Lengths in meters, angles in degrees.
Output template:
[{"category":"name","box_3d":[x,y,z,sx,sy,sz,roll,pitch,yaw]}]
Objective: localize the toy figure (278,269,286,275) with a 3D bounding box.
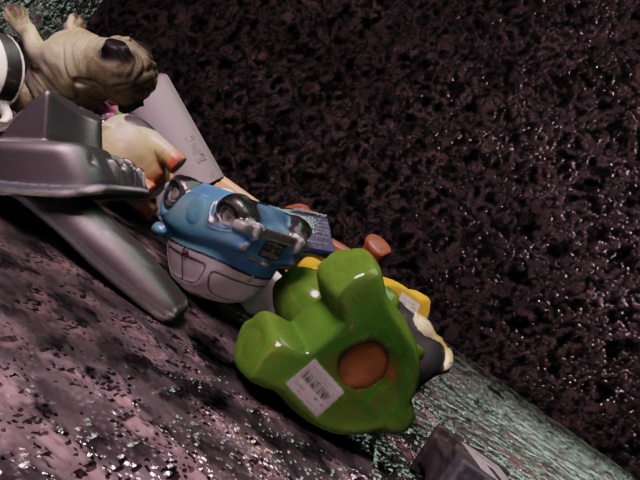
[{"category":"toy figure","box_3d":[-0.068,0.044,0.757,0.154,0.058,0.064,35,39,-75]}]

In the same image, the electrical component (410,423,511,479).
[{"category":"electrical component","box_3d":[0.111,0.185,0.376,0.075,0.047,0.119,34,0,2]}]

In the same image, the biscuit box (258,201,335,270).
[{"category":"biscuit box","box_3d":[-0.077,-0.008,0.645,0.202,0.059,0.063,11,57,-40]}]

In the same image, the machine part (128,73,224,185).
[{"category":"machine part","box_3d":[-0.211,-0.146,0.775,0.243,0.079,0.079,62,-2,-8]}]

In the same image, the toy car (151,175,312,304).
[{"category":"toy car","box_3d":[-0.086,0.006,0.494,0.109,0.103,0.162,19,2,-42]}]

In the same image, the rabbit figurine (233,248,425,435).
[{"category":"rabbit figurine","box_3d":[0.018,0.072,0.445,0.159,0.121,0.170,41,2,-20]}]

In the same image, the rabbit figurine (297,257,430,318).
[{"category":"rabbit figurine","box_3d":[0.025,0.094,0.686,0.162,0.122,0.173,24,-7,-29]}]

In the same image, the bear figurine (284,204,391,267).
[{"category":"bear figurine","box_3d":[-0.003,0.000,0.840,0.196,0.120,0.131,54,-34,22]}]

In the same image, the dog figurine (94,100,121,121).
[{"category":"dog figurine","box_3d":[-0.327,-0.170,0.831,0.192,0.108,0.219,39,5,9]}]

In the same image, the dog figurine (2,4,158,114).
[{"category":"dog figurine","box_3d":[-0.278,-0.170,0.628,0.191,0.172,0.121,35,39,25]}]

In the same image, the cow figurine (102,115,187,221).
[{"category":"cow figurine","box_3d":[-0.230,-0.091,0.638,0.127,0.085,0.195,46,-17,-6]}]

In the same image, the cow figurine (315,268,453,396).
[{"category":"cow figurine","box_3d":[0.049,0.080,0.536,0.167,0.098,0.068,50,32,11]}]

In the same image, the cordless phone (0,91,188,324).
[{"category":"cordless phone","box_3d":[-0.163,-0.015,0.428,0.184,0.089,0.146,46,-1,-4]}]

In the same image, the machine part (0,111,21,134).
[{"category":"machine part","box_3d":[-0.280,-0.087,0.550,0.139,0.039,0.084,38,11,33]}]

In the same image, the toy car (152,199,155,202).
[{"category":"toy car","box_3d":[-0.189,-0.044,0.857,0.202,0.053,0.089,36,17,-2]}]
